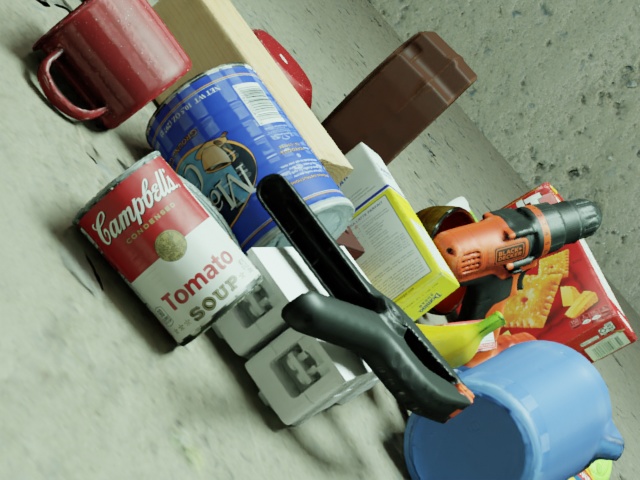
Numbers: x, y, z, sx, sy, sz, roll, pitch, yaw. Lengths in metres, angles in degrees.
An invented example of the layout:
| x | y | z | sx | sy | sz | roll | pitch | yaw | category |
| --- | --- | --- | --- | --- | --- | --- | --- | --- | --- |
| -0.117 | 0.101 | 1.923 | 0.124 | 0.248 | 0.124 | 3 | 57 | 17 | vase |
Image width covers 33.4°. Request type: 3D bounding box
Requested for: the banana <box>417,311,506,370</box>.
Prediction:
| x | y | z | sx | sy | sz | roll | pitch | yaw | category |
| --- | --- | --- | --- | --- | --- | --- | --- | --- | --- |
| 0.066 | 0.071 | 0.896 | 0.198 | 0.069 | 0.037 | 17 | -37 | 48 | banana |

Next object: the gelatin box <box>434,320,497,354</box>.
| x | y | z | sx | sy | sz | roll | pitch | yaw | category |
| --- | --- | --- | --- | --- | --- | --- | --- | --- | --- |
| 0.104 | 0.092 | 0.951 | 0.089 | 0.073 | 0.030 | 1 | 78 | -53 | gelatin box |

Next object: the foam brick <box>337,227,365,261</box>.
| x | y | z | sx | sy | sz | roll | pitch | yaw | category |
| --- | --- | --- | --- | --- | --- | --- | --- | --- | --- |
| -0.006 | 0.001 | 0.929 | 0.053 | 0.051 | 0.078 | 56 | 17 | 20 | foam brick |

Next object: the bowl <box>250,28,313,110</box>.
| x | y | z | sx | sy | sz | roll | pitch | yaw | category |
| --- | --- | --- | --- | --- | --- | --- | --- | --- | --- |
| -0.059 | -0.186 | 1.207 | 0.162 | 0.055 | 0.162 | 45 | 16 | -17 | bowl |

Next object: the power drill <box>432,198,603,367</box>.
| x | y | z | sx | sy | sz | roll | pitch | yaw | category |
| --- | --- | --- | --- | --- | --- | --- | --- | --- | --- |
| 0.194 | 0.053 | 1.063 | 0.057 | 0.184 | 0.188 | -131 | -147 | -55 | power drill |

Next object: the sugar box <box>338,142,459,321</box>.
| x | y | z | sx | sy | sz | roll | pitch | yaw | category |
| --- | --- | --- | --- | --- | --- | --- | --- | --- | --- |
| 0.050 | 0.000 | 1.010 | 0.048 | 0.093 | 0.176 | 34 | 23 | -48 | sugar box |

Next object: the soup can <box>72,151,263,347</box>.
| x | y | z | sx | sy | sz | roll | pitch | yaw | category |
| --- | --- | --- | --- | --- | --- | --- | --- | --- | --- |
| -0.092 | 0.006 | 0.651 | 0.102 | 0.069 | 0.068 | 50 | 16 | -3 | soup can |

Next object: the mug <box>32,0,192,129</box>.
| x | y | z | sx | sy | sz | roll | pitch | yaw | category |
| --- | --- | --- | --- | --- | --- | --- | --- | --- | --- |
| -0.154 | -0.129 | 0.776 | 0.081 | 0.093 | 0.117 | 52 | 46 | -12 | mug |

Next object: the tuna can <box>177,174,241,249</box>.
| x | y | z | sx | sy | sz | roll | pitch | yaw | category |
| --- | --- | --- | --- | --- | --- | --- | --- | --- | --- |
| -0.095 | -0.005 | 0.731 | 0.086 | 0.034 | 0.086 | 45 | 16 | -18 | tuna can |

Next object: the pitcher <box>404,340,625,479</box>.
| x | y | z | sx | sy | sz | roll | pitch | yaw | category |
| --- | --- | --- | --- | --- | --- | --- | --- | --- | --- |
| 0.150 | 0.155 | 0.902 | 0.242 | 0.149 | 0.145 | 3 | 64 | -65 | pitcher |

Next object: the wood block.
| x | y | z | sx | sy | sz | roll | pitch | yaw | category |
| --- | --- | --- | --- | --- | --- | --- | --- | --- | --- |
| -0.074 | -0.118 | 0.940 | 0.206 | 0.091 | 0.090 | 54 | 15 | 15 | wood block |

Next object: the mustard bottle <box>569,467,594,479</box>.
| x | y | z | sx | sy | sz | roll | pitch | yaw | category |
| --- | --- | --- | --- | --- | --- | --- | --- | --- | --- |
| 0.243 | 0.248 | 1.039 | 0.096 | 0.058 | 0.191 | 53 | 14 | -19 | mustard bottle |

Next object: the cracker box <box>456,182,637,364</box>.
| x | y | z | sx | sy | sz | roll | pitch | yaw | category |
| --- | --- | --- | --- | --- | --- | --- | --- | --- | --- |
| 0.239 | 0.059 | 1.224 | 0.072 | 0.164 | 0.214 | 43 | 22 | -44 | cracker box |

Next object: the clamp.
| x | y | z | sx | sy | sz | roll | pitch | yaw | category |
| --- | --- | --- | --- | --- | --- | --- | --- | --- | --- |
| 0.031 | 0.050 | 0.716 | 0.209 | 0.036 | 0.164 | 42 | 17 | -35 | clamp |

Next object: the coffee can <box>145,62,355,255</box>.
| x | y | z | sx | sy | sz | roll | pitch | yaw | category |
| --- | --- | --- | --- | --- | --- | --- | --- | --- | --- |
| -0.054 | -0.049 | 0.817 | 0.140 | 0.103 | 0.102 | 55 | 16 | 16 | coffee can |

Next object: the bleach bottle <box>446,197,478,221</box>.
| x | y | z | sx | sy | sz | roll | pitch | yaw | category |
| --- | --- | --- | --- | --- | --- | --- | --- | --- | --- |
| 0.237 | 0.060 | 1.451 | 0.251 | 0.068 | 0.102 | 54 | 16 | 5 | bleach bottle |
